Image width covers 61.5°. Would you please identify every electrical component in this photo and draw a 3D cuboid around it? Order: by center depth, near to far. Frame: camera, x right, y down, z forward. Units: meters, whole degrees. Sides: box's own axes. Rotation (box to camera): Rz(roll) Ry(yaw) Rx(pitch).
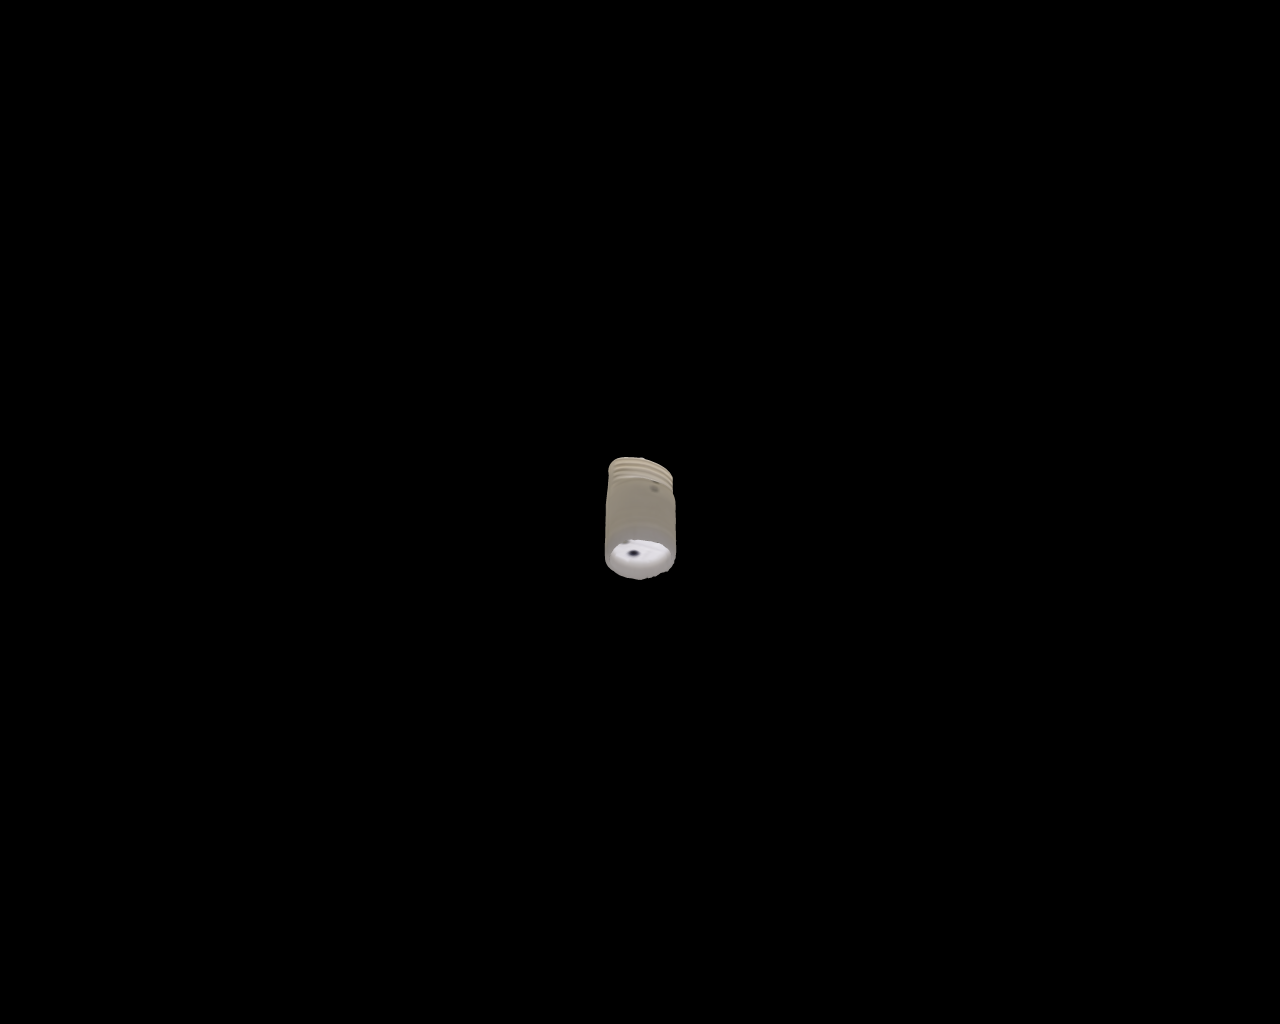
[{"bbox_3d":[0.001,-0.003,0.650,0.043,0.081,0.043,0,-38,0],"label":"electrical component"}]
